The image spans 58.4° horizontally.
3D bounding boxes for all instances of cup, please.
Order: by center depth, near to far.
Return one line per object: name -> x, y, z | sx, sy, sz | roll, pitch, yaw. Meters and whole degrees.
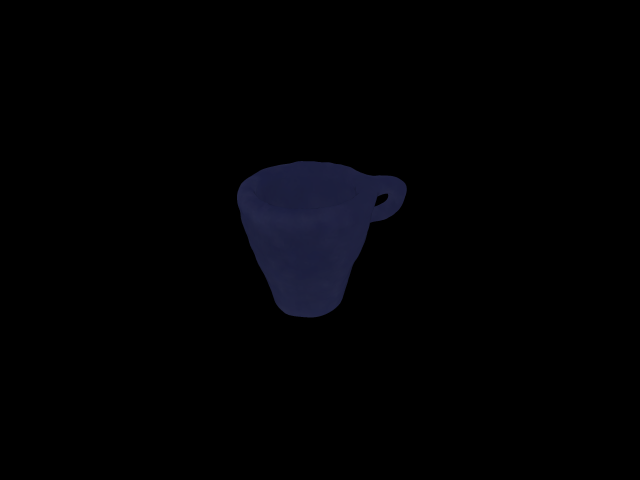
cup -> 0.004, 0.001, 0.400 | 0.118, 0.095, 0.091 | -11, 32, -18
